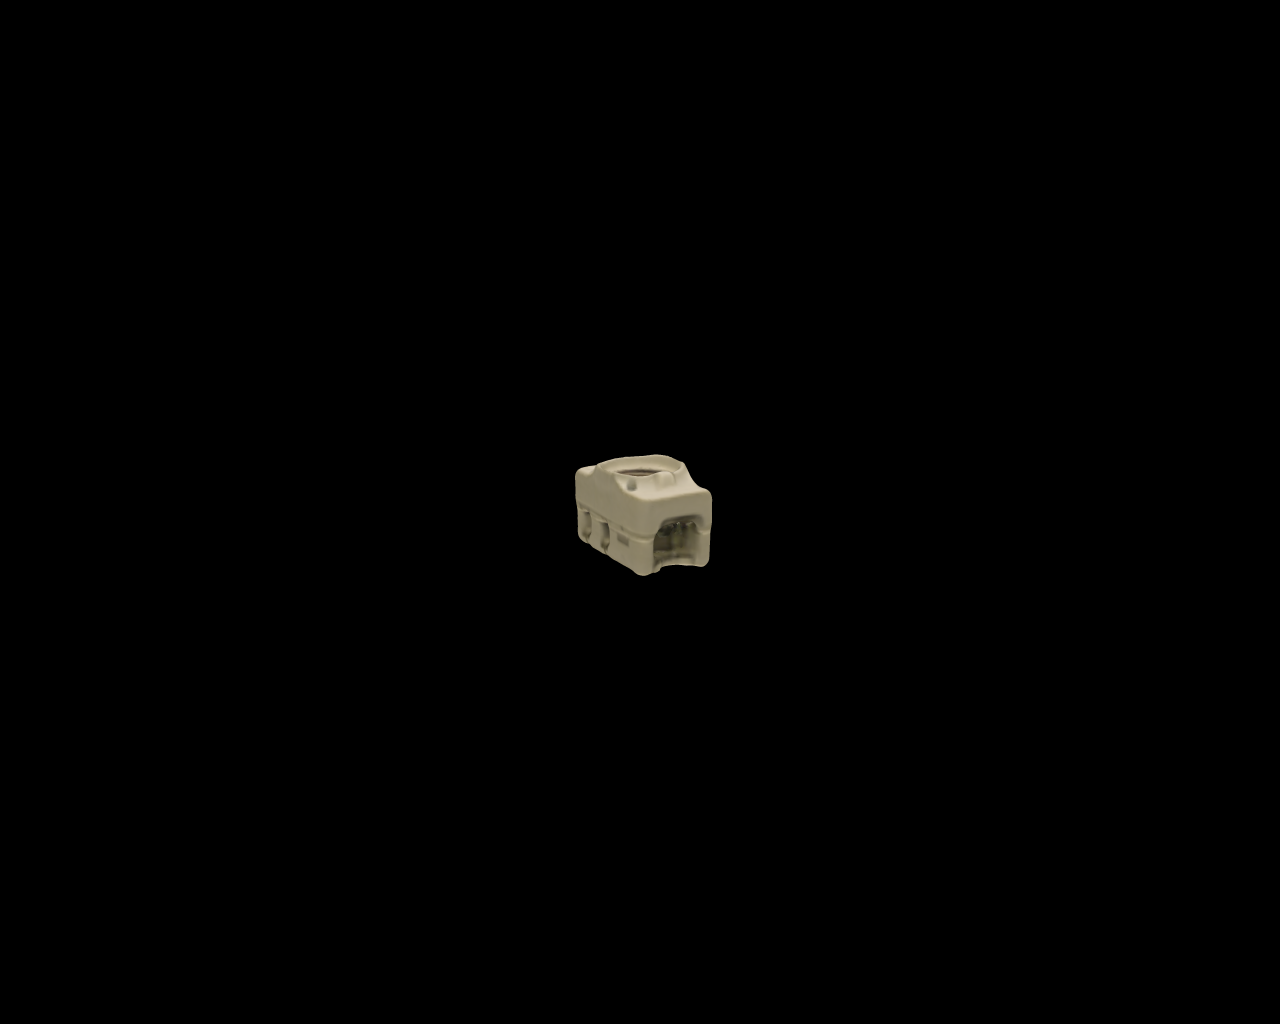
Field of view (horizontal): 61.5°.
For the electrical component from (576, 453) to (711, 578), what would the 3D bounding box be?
[{"bbox_3d":[0.001,-0.003,0.650,0.050,0.055,0.089,-8,18,-26],"label":"electrical component"}]
